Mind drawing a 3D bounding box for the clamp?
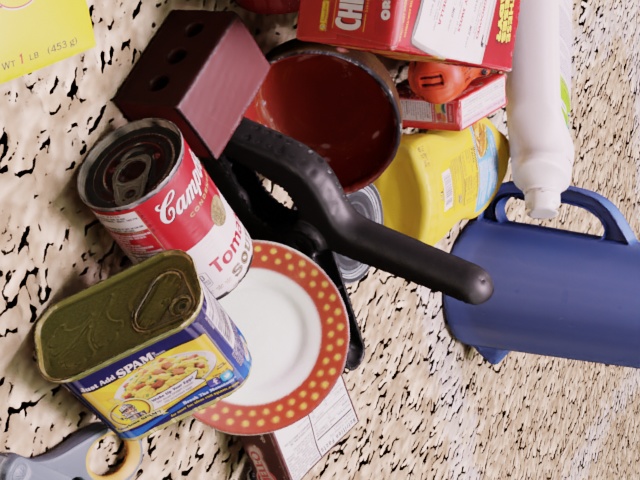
[{"bbox_3d":[-0.005,0.001,0.717,0.210,0.165,0.036,40,51,-2],"label":"clamp"}]

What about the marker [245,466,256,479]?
[{"bbox_3d":[-0.046,0.177,0.797,0.020,0.020,0.121,49,58,-49],"label":"marker"}]

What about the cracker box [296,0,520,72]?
[{"bbox_3d":[0.070,-0.195,0.669,0.213,0.072,0.164,-11,111,-63],"label":"cracker box"}]

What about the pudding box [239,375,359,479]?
[{"bbox_3d":[-0.024,0.109,0.774,0.089,0.039,0.113,-37,115,-46],"label":"pudding box"}]

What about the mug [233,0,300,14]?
[{"bbox_3d":[-0.026,-0.202,0.677,0.117,0.093,0.081,-97,176,-52],"label":"mug"}]

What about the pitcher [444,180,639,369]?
[{"bbox_3d":[0.247,0.043,0.995,0.149,0.243,0.145,52,57,-40],"label":"pitcher"}]

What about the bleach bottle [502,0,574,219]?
[{"bbox_3d":[0.197,-0.144,0.969,0.102,0.068,0.251,34,54,-58],"label":"bleach bottle"}]

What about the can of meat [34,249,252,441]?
[{"bbox_3d":[-0.099,0.064,0.621,0.084,0.102,0.057,60,6,-48],"label":"can of meat"}]

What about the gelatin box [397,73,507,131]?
[{"bbox_3d":[0.106,-0.119,0.894,0.089,0.073,0.030,-33,124,-47],"label":"gelatin box"}]

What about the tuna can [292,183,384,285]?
[{"bbox_3d":[0.014,-0.009,0.823,0.085,0.034,0.086,-20,115,-53],"label":"tuna can"}]

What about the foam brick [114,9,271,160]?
[{"bbox_3d":[-0.076,-0.096,0.650,0.078,0.053,0.051,-63,142,-24],"label":"foam brick"}]

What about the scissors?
[{"bbox_3d":[-0.162,0.119,0.613,0.096,0.016,0.201,-60,142,-29],"label":"scissors"}]

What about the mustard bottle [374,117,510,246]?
[{"bbox_3d":[0.119,-0.062,0.942,0.191,0.058,0.096,-29,117,-49],"label":"mustard bottle"}]

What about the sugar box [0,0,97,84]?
[{"bbox_3d":[-0.168,-0.165,0.501,0.093,0.048,0.176,-37,129,-46],"label":"sugar box"}]

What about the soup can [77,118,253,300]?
[{"bbox_3d":[-0.090,-0.014,0.638,0.068,0.069,0.102,-61,142,-26],"label":"soup can"}]

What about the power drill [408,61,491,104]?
[{"bbox_3d":[0.104,-0.221,0.854,0.184,0.057,0.187,-51,130,-55],"label":"power drill"}]
